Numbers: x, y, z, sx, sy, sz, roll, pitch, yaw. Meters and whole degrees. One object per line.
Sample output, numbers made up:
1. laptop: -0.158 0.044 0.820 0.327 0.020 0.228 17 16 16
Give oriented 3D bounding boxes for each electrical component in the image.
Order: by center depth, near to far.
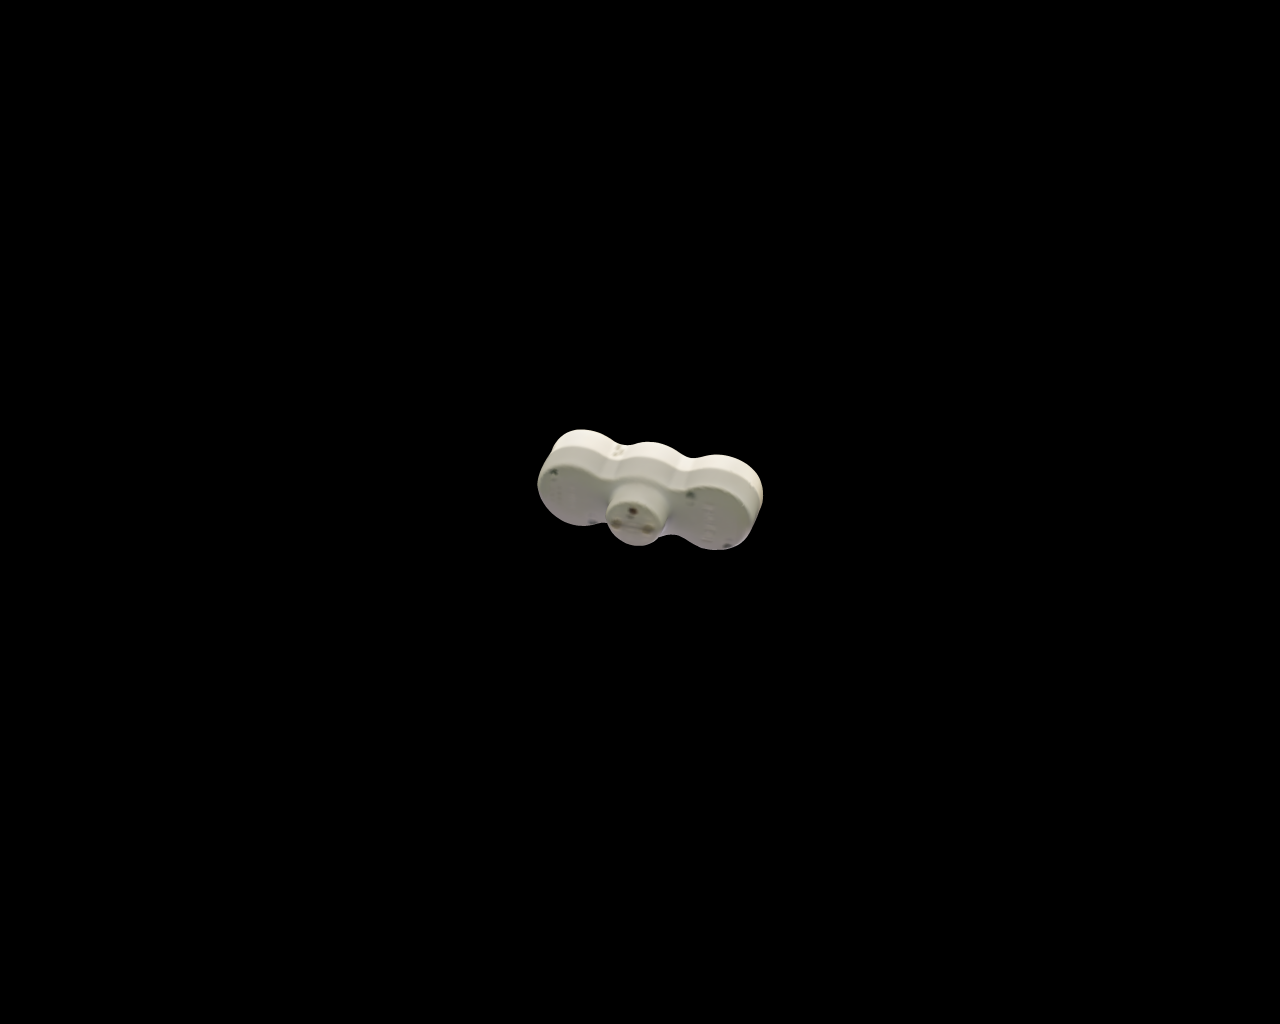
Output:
1. electrical component: 0.001 -0.003 0.650 0.138 0.052 0.074 11 40 13
